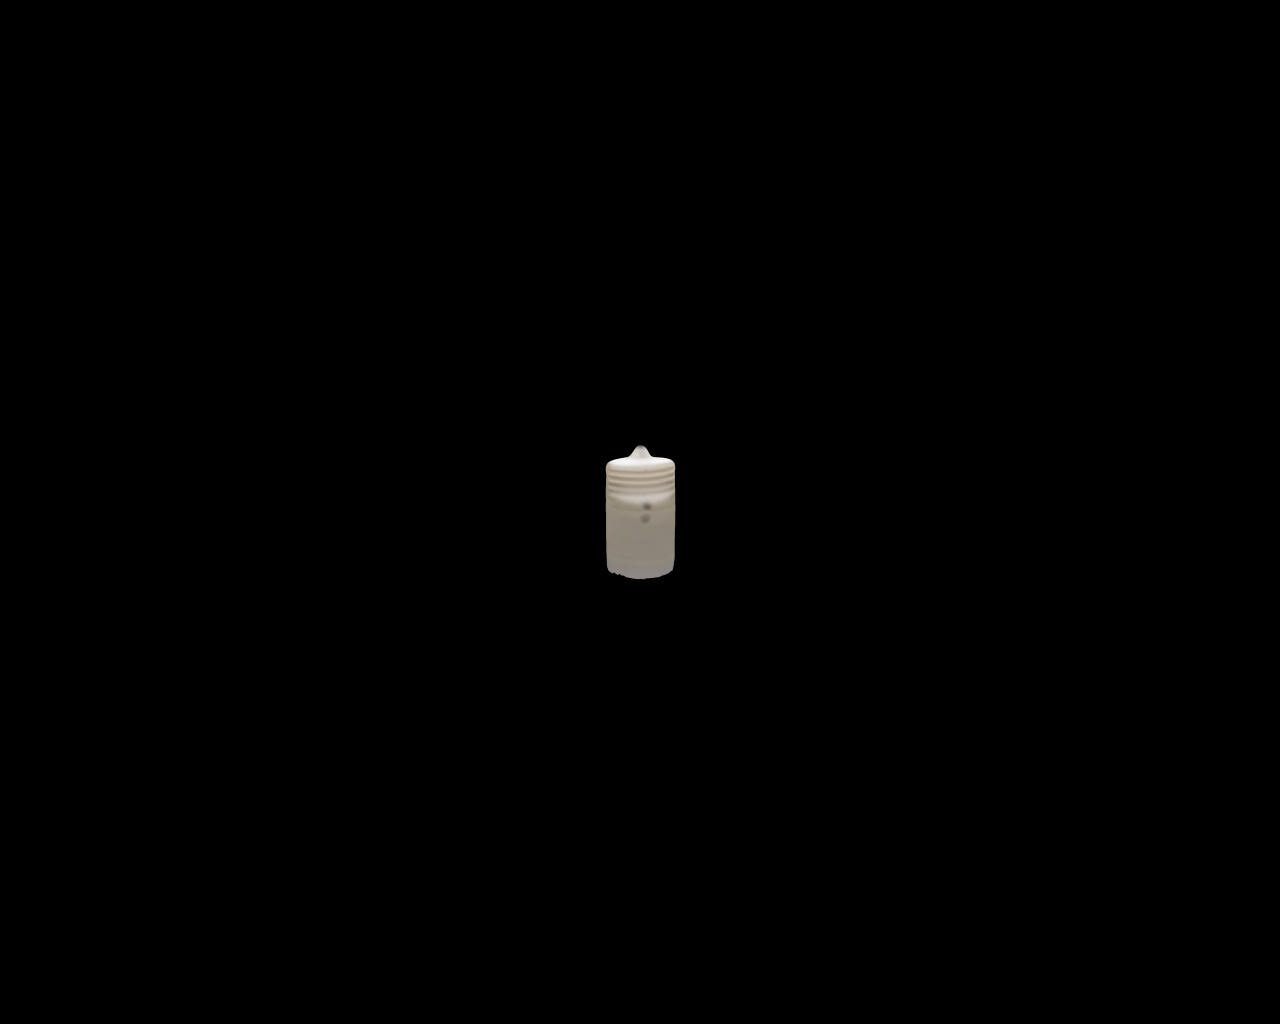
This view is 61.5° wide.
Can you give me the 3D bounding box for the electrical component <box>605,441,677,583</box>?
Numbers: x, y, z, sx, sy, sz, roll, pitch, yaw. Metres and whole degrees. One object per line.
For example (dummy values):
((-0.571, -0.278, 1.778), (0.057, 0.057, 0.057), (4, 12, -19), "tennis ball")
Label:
((0.001, -0.003, 0.650), (0.043, 0.080, 0.043), (0, 16, 0), "electrical component")
